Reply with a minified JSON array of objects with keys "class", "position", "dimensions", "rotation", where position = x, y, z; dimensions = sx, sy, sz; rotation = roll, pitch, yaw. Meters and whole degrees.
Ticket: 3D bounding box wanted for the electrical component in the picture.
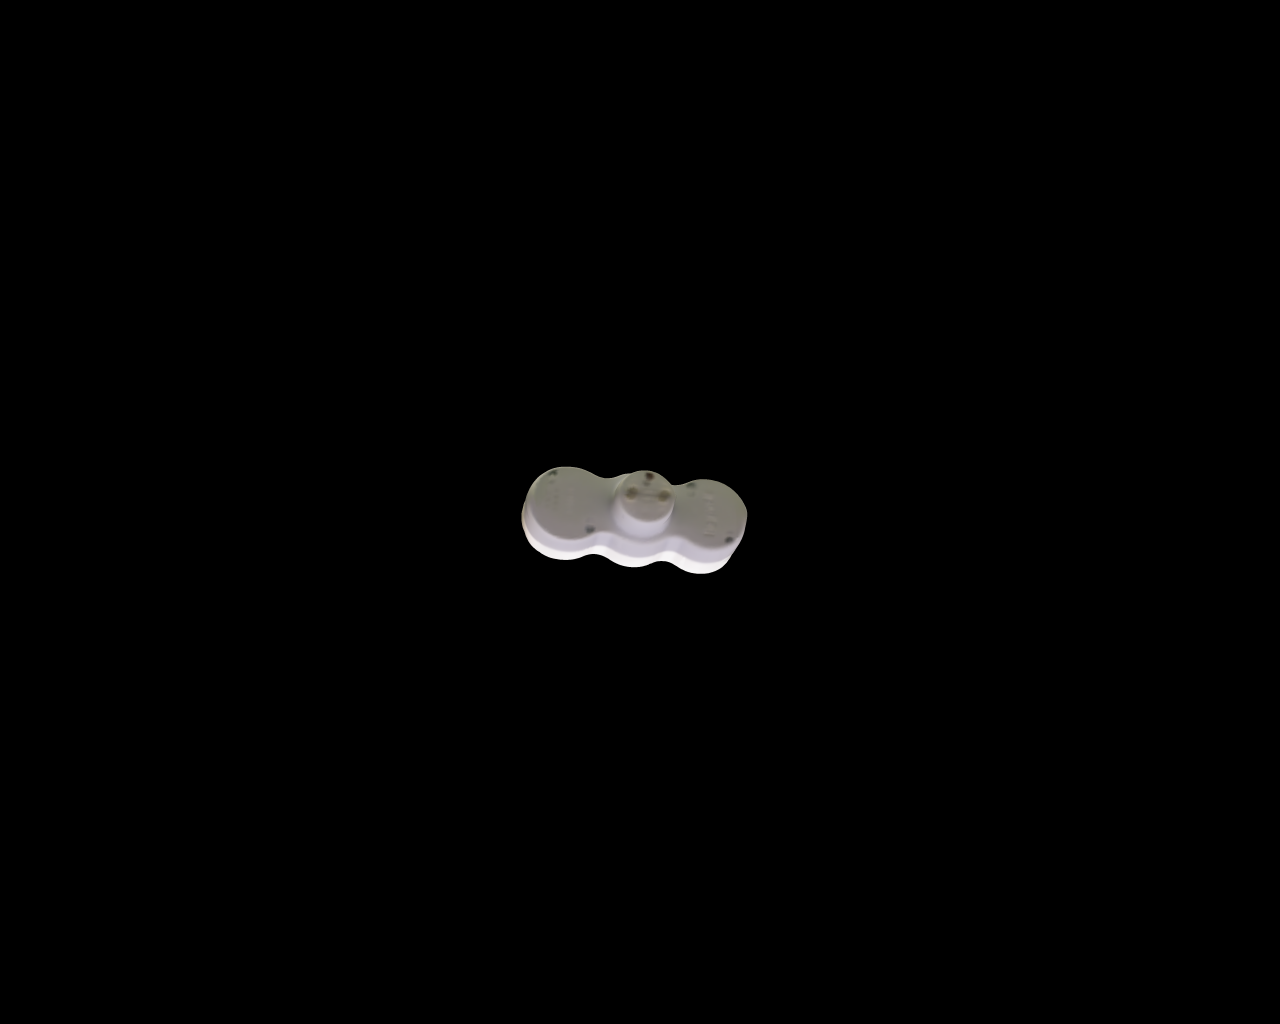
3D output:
[{"class":"electrical component","position":[0.001,-0.003,0.650],"dimensions":[0.138,0.052,0.073],"rotation":[6,-28,-12]}]
